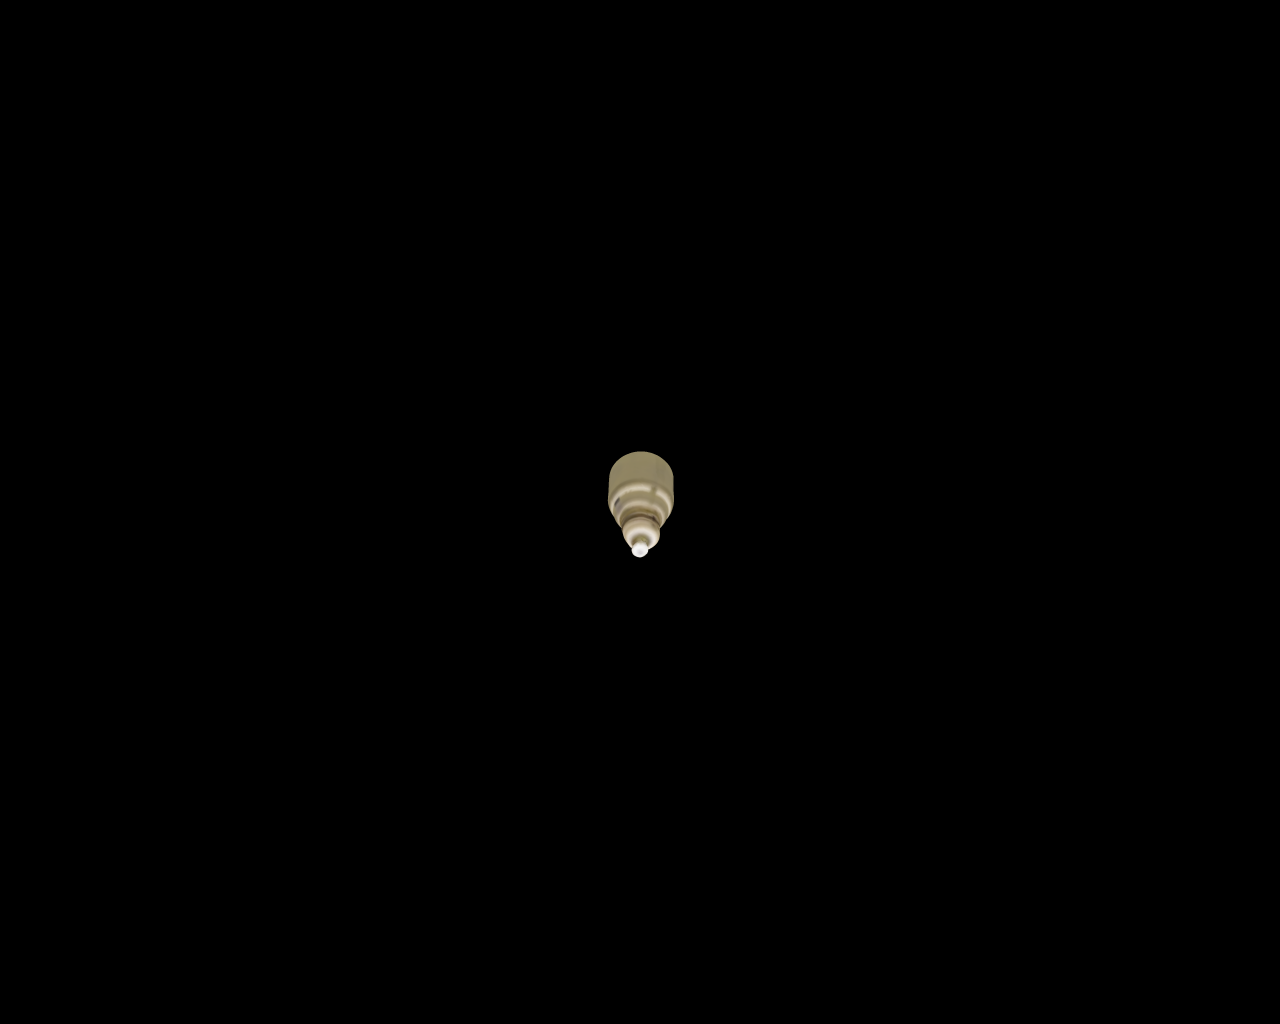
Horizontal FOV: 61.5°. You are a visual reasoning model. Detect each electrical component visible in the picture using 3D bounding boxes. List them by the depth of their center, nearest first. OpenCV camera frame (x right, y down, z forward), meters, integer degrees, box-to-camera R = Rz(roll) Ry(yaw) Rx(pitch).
[{"bbox_3d":[0.001,-0.003,0.650,0.040,0.040,0.078,0,42,0],"label":"electrical component"}]
